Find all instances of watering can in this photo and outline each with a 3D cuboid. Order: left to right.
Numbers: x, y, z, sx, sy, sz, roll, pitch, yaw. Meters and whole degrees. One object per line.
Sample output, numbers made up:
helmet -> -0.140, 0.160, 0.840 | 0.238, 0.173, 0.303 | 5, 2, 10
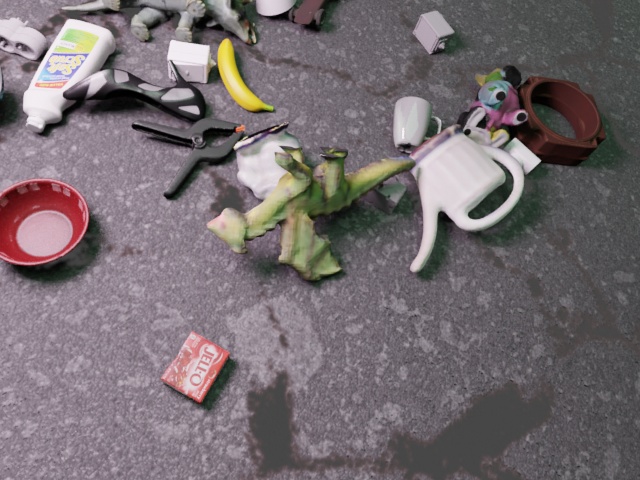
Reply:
watering can -> 0.260, -0.101, 1.049 | 0.351, 0.226, 0.102 | -34, -16, -19

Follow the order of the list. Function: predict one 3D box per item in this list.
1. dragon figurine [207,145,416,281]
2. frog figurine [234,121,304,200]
dragon figurine -> 0.003, -0.047, 0.940 | 0.411, 0.241, 0.123 | 0, 11, -26
frog figurine -> -0.089, -0.135, 1.003 | 0.139, 0.157, 0.123 | -31, 20, -26
